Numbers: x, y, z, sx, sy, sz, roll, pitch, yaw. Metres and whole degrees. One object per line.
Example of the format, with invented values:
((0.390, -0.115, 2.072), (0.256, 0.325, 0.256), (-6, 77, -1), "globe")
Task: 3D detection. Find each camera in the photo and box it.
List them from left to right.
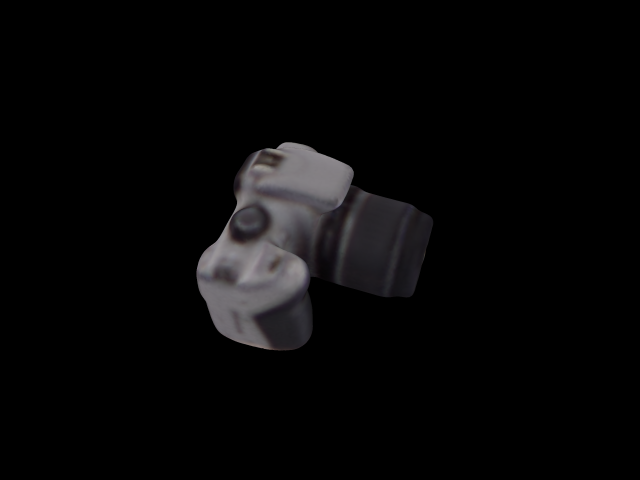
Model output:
((0.004, 0.001, 0.400), (0.136, 0.101, 0.143), (15, 55, 11), "camera")
